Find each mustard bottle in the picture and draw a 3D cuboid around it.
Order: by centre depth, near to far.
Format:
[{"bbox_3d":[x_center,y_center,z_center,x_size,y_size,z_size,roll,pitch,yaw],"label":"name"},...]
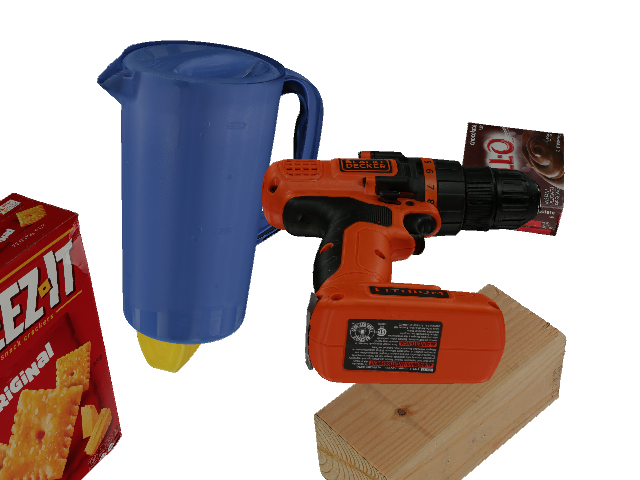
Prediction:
[{"bbox_3d":[-0.124,0.053,1.135,0.058,0.096,0.191,10,29,20],"label":"mustard bottle"}]

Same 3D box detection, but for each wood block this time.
[{"bbox_3d":[0.103,0.139,0.902,0.205,0.090,0.091,-33,50,-25],"label":"wood block"}]

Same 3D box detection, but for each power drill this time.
[{"bbox_3d":[0.057,0.008,0.643,0.184,0.057,0.187,0,31,-3],"label":"power drill"}]

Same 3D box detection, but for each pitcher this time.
[{"bbox_3d":[-0.097,-0.040,0.903,0.149,0.243,0.144,16,25,19],"label":"pitcher"}]

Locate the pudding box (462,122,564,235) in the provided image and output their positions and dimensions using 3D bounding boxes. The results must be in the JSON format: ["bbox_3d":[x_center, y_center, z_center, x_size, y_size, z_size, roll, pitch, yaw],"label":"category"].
[{"bbox_3d":[0.171,-0.057,0.959,0.090,0.039,0.113,8,40,6],"label":"pudding box"}]

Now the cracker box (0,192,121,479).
[{"bbox_3d":[-0.223,0.101,0.742,0.072,0.214,0.164,15,37,25],"label":"cracker box"}]
